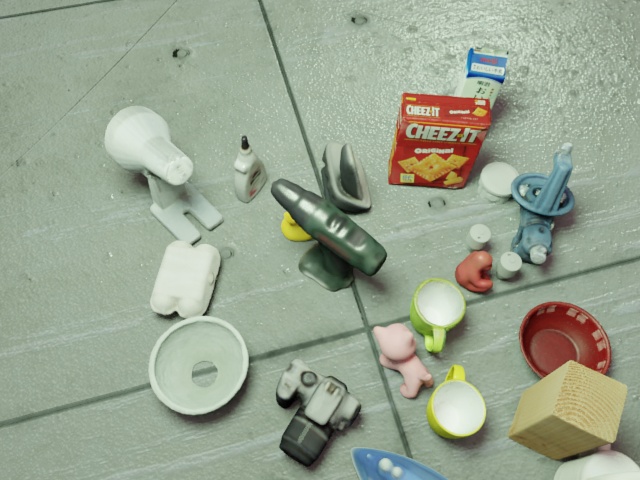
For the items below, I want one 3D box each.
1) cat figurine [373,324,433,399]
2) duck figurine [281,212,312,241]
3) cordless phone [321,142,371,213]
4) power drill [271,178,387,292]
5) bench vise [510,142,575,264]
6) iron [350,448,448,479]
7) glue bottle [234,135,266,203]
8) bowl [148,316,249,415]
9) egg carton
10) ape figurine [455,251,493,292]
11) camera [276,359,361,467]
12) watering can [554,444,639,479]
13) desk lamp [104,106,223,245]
[{"bbox_3d":[0.146,0.197,0.982,0.067,0.118,0.127,-32,68,-17],"label":"cat figurine"},{"bbox_3d":[-0.028,-0.051,1.124,0.105,0.086,0.077,-24,65,-13],"label":"duck figurine"},{"bbox_3d":[0.053,-0.149,1.122,0.094,0.185,0.147,-11,63,-7],"label":"cordless phone"},{"bbox_3d":[0.009,0.004,1.028,0.229,0.208,0.076,31,66,14],"label":"power drill"},{"bbox_3d":[0.431,-0.064,1.069,0.121,0.220,0.207,-4,63,-4],"label":"bench vise"},{"bbox_3d":[0.154,0.393,0.866,0.258,0.141,0.119,34,67,15],"label":"iron"},{"bbox_3d":[-0.141,-0.147,1.122,0.037,0.173,0.078,26,65,12],"label":"glue bottle"},{"bbox_3d":[-0.203,0.220,0.984,0.167,0.075,0.167,1,62,-1],"label":"bowl"},{"bbox_3d":[-0.247,0.073,1.062,0.107,0.069,0.150,8,62,2],"label":"egg carton"},{"bbox_3d":[0.297,0.052,1.076,0.076,0.092,0.078,7,62,2],"label":"ape figurine"},{"bbox_3d":[-0.021,0.286,0.940,0.143,0.101,0.137,29,65,13],"label":"camera"},{"bbox_3d":[0.436,0.376,0.853,0.101,0.194,0.172,-18,64,-10],"label":"watering can"},{"bbox_3d":[-0.291,-0.126,1.083,0.203,0.213,0.118,42,69,18],"label":"desk lamp"}]
